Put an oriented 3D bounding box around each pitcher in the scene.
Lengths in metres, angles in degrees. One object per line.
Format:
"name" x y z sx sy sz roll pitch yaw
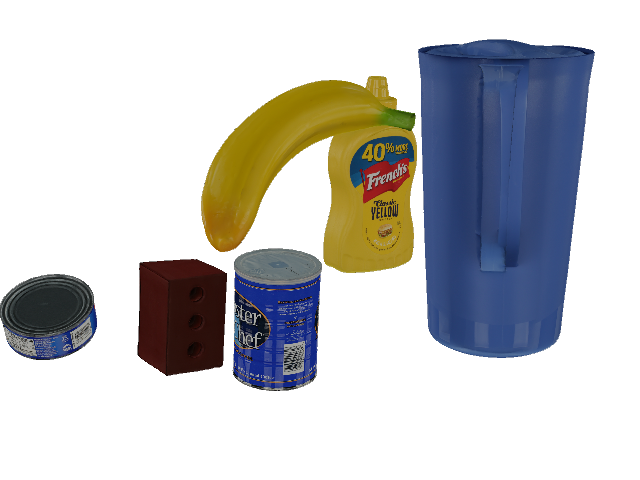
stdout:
"pitcher" 0.139 -0.033 0.837 0.149 0.243 0.145 -10 18 -34

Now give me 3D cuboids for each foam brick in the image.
"foam brick" -0.108 0.058 0.831 0.052 0.078 0.051 -6 15 -34

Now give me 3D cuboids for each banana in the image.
"banana" -0.019 -0.058 0.660 0.070 0.037 0.197 27 43 27

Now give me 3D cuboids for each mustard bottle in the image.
"mustard bottle" 0.052 -0.067 1.065 0.096 0.192 0.058 -8 18 -31

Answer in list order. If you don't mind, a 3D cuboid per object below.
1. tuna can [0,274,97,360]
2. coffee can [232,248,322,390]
"tuna can" -0.251 0.071 0.990 0.086 0.034 0.086 0 38 0
"coffee can" -0.052 0.092 1.261 0.103 0.140 0.103 2 20 -1
